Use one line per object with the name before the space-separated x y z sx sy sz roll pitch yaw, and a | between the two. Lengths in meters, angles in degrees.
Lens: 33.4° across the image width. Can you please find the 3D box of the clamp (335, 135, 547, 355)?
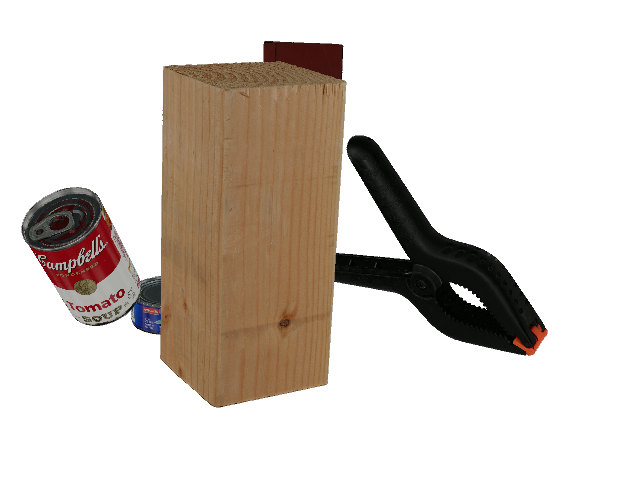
clamp | 0.085 0.016 0.836 0.210 0.165 0.036 30 51 17

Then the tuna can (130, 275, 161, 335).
tuna can | -0.149 0.065 1.077 0.086 0.034 0.086 1 18 -1

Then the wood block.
wood block | -0.048 -0.008 0.704 0.090 0.206 0.090 -7 21 -31

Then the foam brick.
foam brick | -0.019 -0.189 1.158 0.078 0.051 0.053 0 11 -16

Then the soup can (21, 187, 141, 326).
soup can | -0.197 0.015 0.889 0.068 0.068 0.102 0 -42 16
